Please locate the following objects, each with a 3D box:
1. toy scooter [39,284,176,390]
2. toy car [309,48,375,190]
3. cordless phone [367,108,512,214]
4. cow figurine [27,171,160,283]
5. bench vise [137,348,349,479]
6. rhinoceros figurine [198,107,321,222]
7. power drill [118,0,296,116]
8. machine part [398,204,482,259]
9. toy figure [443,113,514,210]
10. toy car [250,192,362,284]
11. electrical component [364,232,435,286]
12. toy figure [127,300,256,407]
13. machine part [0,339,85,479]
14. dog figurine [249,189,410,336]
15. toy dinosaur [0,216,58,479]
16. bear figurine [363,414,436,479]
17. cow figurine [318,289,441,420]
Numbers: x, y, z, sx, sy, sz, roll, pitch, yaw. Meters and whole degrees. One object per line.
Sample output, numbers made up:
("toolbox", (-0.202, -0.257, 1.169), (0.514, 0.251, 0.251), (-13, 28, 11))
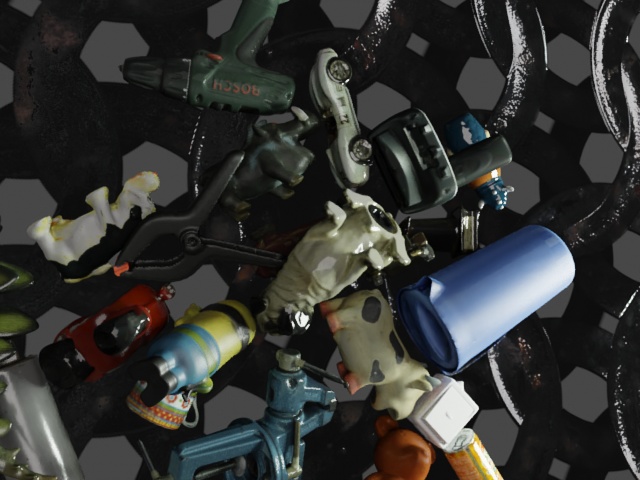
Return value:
("toy scooter", (-0.245, 0.106, 0.651), (0.075, 0.184, 0.135), (55, 33, -10))
("toy car", (0.026, -0.172, 0.768), (0.056, 0.073, 0.201), (-16, 89, -15))
("cordless phone", (0.175, -0.132, 0.773), (0.184, 0.089, 0.146), (-25, 93, 0))
("cow figurine", (-0.269, -0.018, 0.688), (0.167, 0.068, 0.098), (-30, 99, -11))
("bench vise", (-0.088, 0.248, 0.660), (0.240, 0.129, 0.223), (0, 112, -42))
("rhinoceros figurine", (-0.075, -0.108, 0.745), (0.190, 0.073, 0.112), (-36, 84, -12))
("power drill", (-0.134, -0.279, 0.736), (0.232, 0.086, 0.207), (16, 78, -13))
("machine part", (0.181, -0.011, 0.813), (0.139, 0.039, 0.084), (-3, 94, -16))
("toy figure", (0.244, -0.118, 0.825), (0.058, 0.064, 0.154), (-37, 101, -51))
("toy car", (-0.002, -0.002, 0.761), (0.202, 0.053, 0.089), (-21, 88, -13))
("electrical component", (0.108, 0.030, 0.756), (0.102, 0.078, 0.045), (-24, 60, 4))
("toy figure", (-0.146, 0.133, 0.657), (0.089, 0.180, 0.082), (-1, 102, 21))
("machine part", (-0.350, 0.229, 0.643), (0.079, 0.079, 0.243), (-20, 91, -14))
("dog figurine", (0.008, 0.038, 0.710), (0.172, 0.190, 0.121), (-7, 58, -54))
("toy dinosaur", (-0.431, 0.069, 0.594), (0.198, 0.105, 0.471), (-23, 74, -18))
("bear figurine", (0.108, 0.325, 0.697), (0.120, 0.132, 0.196), (40, 53, -6))
("cow figurine", (0.085, 0.160, 0.748), (0.127, 0.085, 0.194), (-20, 102, -4))
